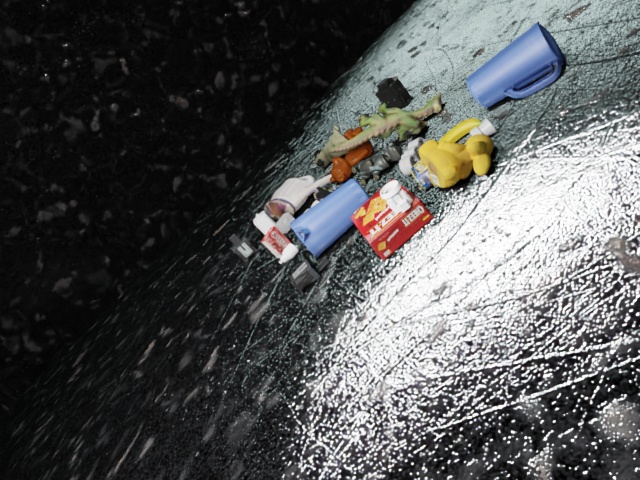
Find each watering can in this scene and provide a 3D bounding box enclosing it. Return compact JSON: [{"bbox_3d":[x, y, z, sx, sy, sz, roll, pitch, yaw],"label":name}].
[{"bbox_3d":[-0.085,-0.182,2.036,0.346,0.102,0.229,-6,40,46],"label":"watering can"}]

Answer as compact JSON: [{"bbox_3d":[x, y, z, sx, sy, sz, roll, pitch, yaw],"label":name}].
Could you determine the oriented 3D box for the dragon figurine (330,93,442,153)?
[{"bbox_3d":[0.246,-0.384,1.755,0.413,0.120,0.245,-35,24,-12],"label":"dragon figurine"}]

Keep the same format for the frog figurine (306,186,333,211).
[{"bbox_3d":[0.005,-0.086,1.709,0.123,0.156,0.140,2,30,-22],"label":"frog figurine"}]
